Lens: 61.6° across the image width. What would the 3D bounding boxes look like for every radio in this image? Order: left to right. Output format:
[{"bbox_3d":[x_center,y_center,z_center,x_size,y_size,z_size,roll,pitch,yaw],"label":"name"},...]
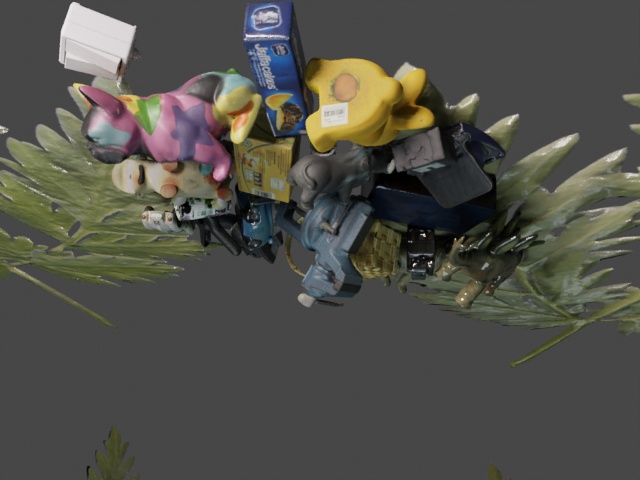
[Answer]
[{"bbox_3d":[0.192,-0.080,0.984,0.230,0.073,0.131,11,158,-9],"label":"radio"}]

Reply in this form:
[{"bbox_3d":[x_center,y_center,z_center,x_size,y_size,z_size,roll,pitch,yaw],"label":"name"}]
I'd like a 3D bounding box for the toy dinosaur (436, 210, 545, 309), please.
[{"bbox_3d":[0.327,0.033,1.060,0.471,0.105,0.198,-7,140,-55],"label":"toy dinosaur"}]

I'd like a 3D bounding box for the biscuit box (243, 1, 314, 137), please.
[{"bbox_3d":[-0.050,-0.218,0.714,0.059,0.063,0.202,0,157,8],"label":"biscuit box"}]

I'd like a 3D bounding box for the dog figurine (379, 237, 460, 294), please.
[{"bbox_3d":[0.225,0.025,1.223,0.190,0.121,0.172,-29,145,33],"label":"dog figurine"}]

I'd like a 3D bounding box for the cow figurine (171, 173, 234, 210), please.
[{"bbox_3d":[-0.250,-0.114,1.008,0.167,0.068,0.098,7,152,-14],"label":"cow figurine"}]

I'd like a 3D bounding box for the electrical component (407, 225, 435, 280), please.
[{"bbox_3d":[0.210,0.013,1.123,0.058,0.134,0.114,0,155,11],"label":"electrical component"}]

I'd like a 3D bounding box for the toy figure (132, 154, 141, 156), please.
[{"bbox_3d":[-0.257,-0.174,0.852,0.180,0.082,0.089,-5,167,12],"label":"toy figure"}]

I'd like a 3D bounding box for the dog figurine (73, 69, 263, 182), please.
[{"bbox_3d":[-0.208,-0.173,0.718,0.219,0.191,0.109,23,-174,-35],"label":"dog figurine"}]

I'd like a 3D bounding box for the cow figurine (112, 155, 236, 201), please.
[{"bbox_3d":[-0.253,-0.110,0.920,0.195,0.085,0.127,-1,-171,-22],"label":"cow figurine"}]

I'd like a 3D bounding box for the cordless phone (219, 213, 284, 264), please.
[{"bbox_3d":[-0.188,-0.018,1.243,0.184,0.088,0.146,11,160,16],"label":"cordless phone"}]

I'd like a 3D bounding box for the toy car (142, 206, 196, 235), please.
[{"bbox_3d":[-0.325,-0.039,1.172,0.074,0.056,0.201,4,179,2],"label":"toy car"}]

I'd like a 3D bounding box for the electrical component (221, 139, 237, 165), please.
[{"bbox_3d":[-0.174,-0.156,0.948,0.094,0.021,0.063,15,156,-20],"label":"electrical component"}]

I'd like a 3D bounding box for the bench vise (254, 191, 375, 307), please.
[{"bbox_3d":[-0.009,-0.003,0.979,0.241,0.223,0.129,36,-156,34],"label":"bench vise"}]

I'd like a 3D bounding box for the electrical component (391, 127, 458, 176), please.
[{"bbox_3d":[0.158,-0.124,0.775,0.075,0.047,0.119,-14,177,31],"label":"electrical component"}]

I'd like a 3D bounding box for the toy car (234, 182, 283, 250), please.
[{"bbox_3d":[-0.117,-0.058,1.092,0.103,0.109,0.161,-12,150,-16],"label":"toy car"}]

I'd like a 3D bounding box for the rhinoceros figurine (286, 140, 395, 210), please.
[{"bbox_3d":[0.036,-0.114,0.854,0.190,0.073,0.112,-16,151,-33],"label":"rhinoceros figurine"}]

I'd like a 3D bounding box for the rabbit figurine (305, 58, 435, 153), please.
[{"bbox_3d":[0.072,-0.184,0.744,0.162,0.122,0.173,-13,167,18],"label":"rabbit figurine"}]

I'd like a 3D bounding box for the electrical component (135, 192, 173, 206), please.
[{"bbox_3d":[-0.323,-0.105,1.077,0.102,0.045,0.078,19,156,-29],"label":"electrical component"}]

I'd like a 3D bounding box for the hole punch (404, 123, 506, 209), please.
[{"bbox_3d":[0.219,-0.130,0.861,0.115,0.092,0.142,47,146,-15],"label":"hole punch"}]

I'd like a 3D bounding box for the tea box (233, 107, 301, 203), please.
[{"bbox_3d":[-0.086,-0.139,0.886,0.098,0.068,0.169,15,154,0],"label":"tea box"}]
